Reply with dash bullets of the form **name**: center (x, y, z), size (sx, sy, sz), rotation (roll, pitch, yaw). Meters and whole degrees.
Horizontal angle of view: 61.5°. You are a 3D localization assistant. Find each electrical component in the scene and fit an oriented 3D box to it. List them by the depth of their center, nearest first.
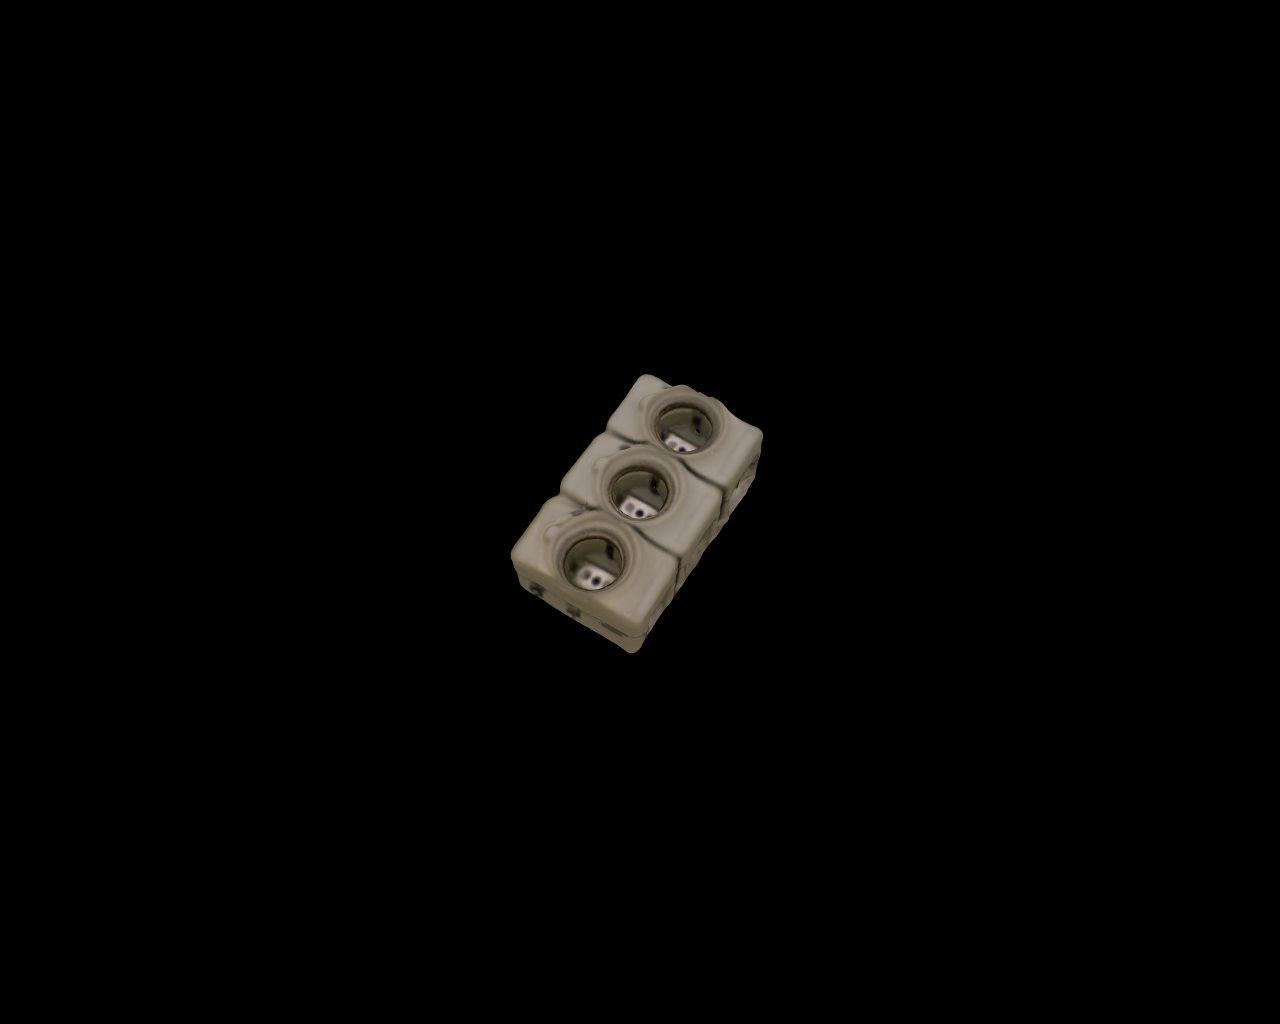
- **electrical component**: center (0.001, -0.003, 0.650), size (0.089, 0.150, 0.061), rotation (29, -24, 14)
